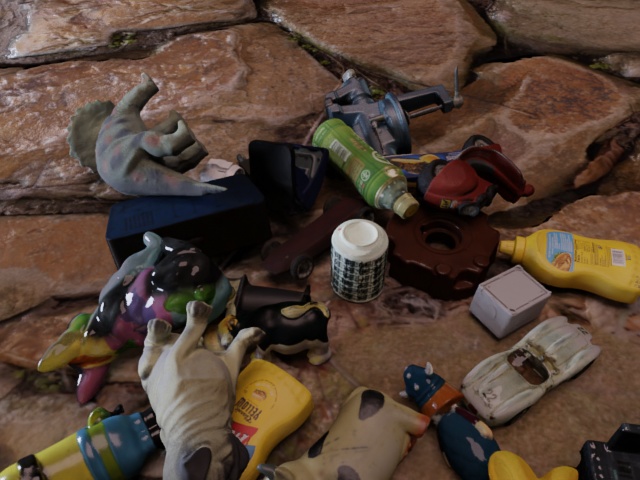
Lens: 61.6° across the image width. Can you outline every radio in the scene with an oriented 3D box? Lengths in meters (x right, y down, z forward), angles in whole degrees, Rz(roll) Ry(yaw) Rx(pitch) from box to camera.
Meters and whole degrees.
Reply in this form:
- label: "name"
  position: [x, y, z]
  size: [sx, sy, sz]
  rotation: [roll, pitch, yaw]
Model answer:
- label: "radio"
  position: [-0.201, -0.027, 0.820]
  size: [0.230, 0.073, 0.131]
  rotation: [-15, 30, -14]

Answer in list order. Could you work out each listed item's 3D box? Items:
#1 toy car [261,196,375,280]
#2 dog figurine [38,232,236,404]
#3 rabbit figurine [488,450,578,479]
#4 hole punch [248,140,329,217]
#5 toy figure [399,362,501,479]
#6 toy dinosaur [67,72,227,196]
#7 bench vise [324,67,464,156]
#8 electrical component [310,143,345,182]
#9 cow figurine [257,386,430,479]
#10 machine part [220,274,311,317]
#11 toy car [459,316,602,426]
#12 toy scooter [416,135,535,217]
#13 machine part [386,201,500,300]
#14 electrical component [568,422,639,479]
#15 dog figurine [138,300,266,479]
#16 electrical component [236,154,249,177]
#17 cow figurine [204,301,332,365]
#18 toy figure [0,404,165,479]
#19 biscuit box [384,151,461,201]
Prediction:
- label: "toy car"
  position: [-0.002, -0.002, 0.825]
  size: [0.089, 0.053, 0.202]
  rotation: [23, 51, 41]
- label: "dog figurine"
  position: [-0.236, 0.105, 0.677]
  size: [0.192, 0.108, 0.219]
  rotation: [12, 55, 44]
- label: "rabbit figurine"
  position: [0.198, 0.277, 0.480]
  size: [0.122, 0.173, 0.162]
  rotation: [11, 52, 16]
- label: "hole punch"
  position: [-0.051, -0.105, 0.876]
  size: [0.142, 0.115, 0.092]
  rotation: [17, 22, 40]
- label: "toy figure"
  position: [0.150, 0.210, 0.619]
  size: [0.064, 0.057, 0.155]
  rotation: [-35, 55, 1]
- label: "toy dinosaur"
  position: [-0.295, -0.138, 0.862]
  size: [0.192, 0.131, 0.405]
  rotation: [-39, 43, 0]
- label: "bench vise"
  position: [0.137, -0.237, 0.984]
  size: [0.241, 0.128, 0.224]
  rotation: [-18, 53, -1]
- label: "electrical component"
  position: [0.024, -0.144, 0.962]
  size: [0.078, 0.045, 0.102]
  rotation: [-28, 53, -21]
- label: "cow figurine"
  position: [0.018, 0.242, 0.576]
  size: [0.127, 0.085, 0.195]
  rotation: [30, 57, 19]
- label: "machine part"
  position: [-0.082, 0.083, 0.760]
  size: [0.139, 0.039, 0.084]
  rotation: [0, 39, 4]
- label: "toy car"
  position: [0.263, 0.158, 0.667]
  size: [0.202, 0.056, 0.074]
  rotation: [-25, 51, -20]
- label: "toy scooter"
  position: [0.243, -0.087, 0.817]
  size: [0.184, 0.075, 0.135]
  rotation: [-35, 62, -29]
- label: "machine part"
  position: [0.182, 0.005, 0.813]
  size: [0.179, 0.056, 0.179]
  rotation: [-1, 45, 1]
- label: "electrical component"
  position: [0.310, 0.237, 0.551]
  size: [0.075, 0.119, 0.048]
  rotation: [7, 47, 5]
- label: "dog figurine"
  position: [-0.146, 0.184, 0.566]
  size: [0.121, 0.172, 0.191]
  rotation: [24, 48, -23]
- label: "electrical component"
  position: [-0.110, -0.133, 0.971]
  size: [0.063, 0.021, 0.094]
  rotation: [-26, 51, -22]
- label: "cow figurine"
  position: [-0.070, 0.116, 0.687]
  size: [0.167, 0.098, 0.068]
  rotation: [-3, 54, -2]
- label: "toy figure"
  position: [-0.256, 0.240, 0.579]
  size: [0.180, 0.089, 0.082]
  rotation: [-26, 44, -18]
- label: "biscuit box"
  position: [0.204, -0.109, 0.915]
  size: [0.203, 0.062, 0.059]
  rotation: [-6, 48, -4]
